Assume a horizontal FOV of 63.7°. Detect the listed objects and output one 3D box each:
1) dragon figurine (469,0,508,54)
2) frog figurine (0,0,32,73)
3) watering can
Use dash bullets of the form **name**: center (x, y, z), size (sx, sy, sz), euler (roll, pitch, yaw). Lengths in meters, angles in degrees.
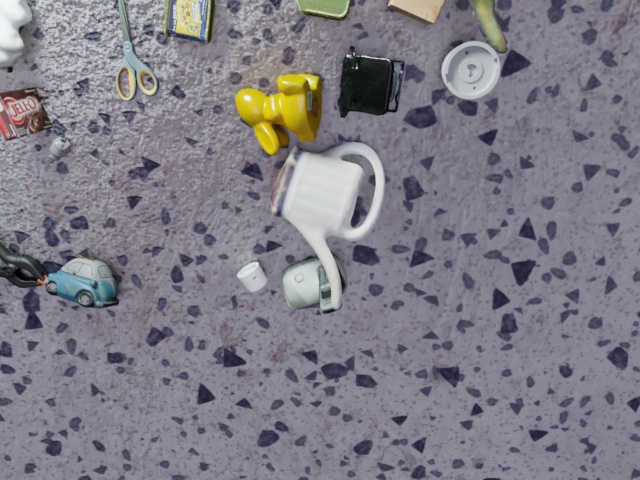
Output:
- **dragon figurine**: center (0.267, -0.537, 0.836), size (0.242, 0.123, 0.407), euler (-39, 104, 6)
- **frog figurine**: center (-0.621, -0.414, 0.988), size (0.157, 0.124, 0.138), euler (-36, 86, 25)
- **watering can**: center (0.003, -0.053, 1.048), size (0.224, 0.103, 0.352), euler (17, 76, 5)
